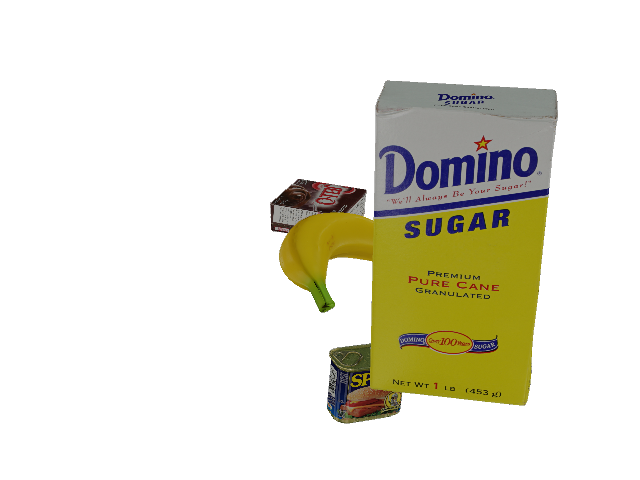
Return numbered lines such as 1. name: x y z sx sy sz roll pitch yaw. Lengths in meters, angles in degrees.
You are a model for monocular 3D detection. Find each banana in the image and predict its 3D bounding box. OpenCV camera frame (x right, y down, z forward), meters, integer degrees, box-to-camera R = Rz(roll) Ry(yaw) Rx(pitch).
1. banana: 0.013 0.008 0.842 0.037 0.069 0.197 -35 -2 25

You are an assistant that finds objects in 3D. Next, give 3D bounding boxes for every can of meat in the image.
1. can of meat: 0.060 0.186 1.390 0.102 0.084 0.057 -5 25 -22

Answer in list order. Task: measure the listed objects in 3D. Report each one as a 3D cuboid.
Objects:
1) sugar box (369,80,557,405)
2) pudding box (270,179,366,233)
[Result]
1. sugar box: 0.075 0.004 0.584 0.093 0.176 0.048 4 30 10
2. pudding box: -0.002 -0.038 1.280 0.090 0.039 0.113 9 23 15
